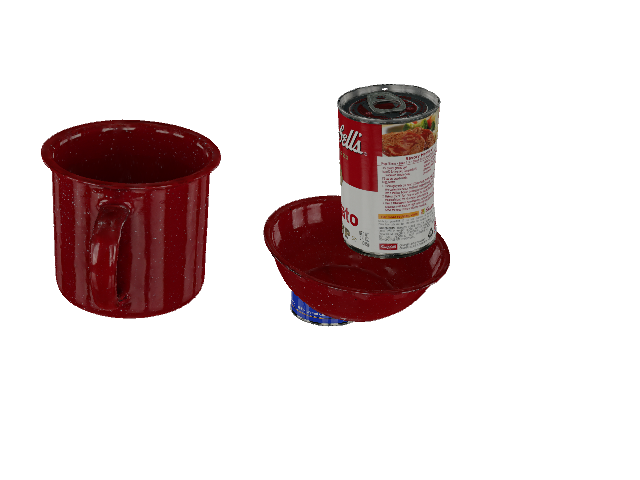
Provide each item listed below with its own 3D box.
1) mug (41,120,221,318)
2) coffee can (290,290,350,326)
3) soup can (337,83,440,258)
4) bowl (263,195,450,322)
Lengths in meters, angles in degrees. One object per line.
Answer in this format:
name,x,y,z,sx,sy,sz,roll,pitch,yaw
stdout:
mug,-0.102,-0.006,0.565,0.093,0.081,0.117,4,26,-2
coffee can,0.012,0.033,1.476,0.103,0.140,0.103,3,24,-2
soup can,0.047,-0.047,0.726,0.068,0.102,0.068,-2,28,1
bowl,0.028,0.023,0.924,0.162,0.055,0.162,7,30,-4
